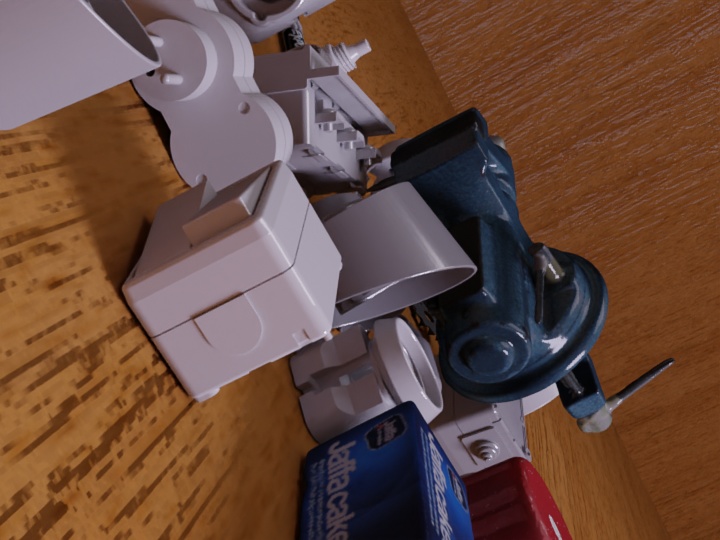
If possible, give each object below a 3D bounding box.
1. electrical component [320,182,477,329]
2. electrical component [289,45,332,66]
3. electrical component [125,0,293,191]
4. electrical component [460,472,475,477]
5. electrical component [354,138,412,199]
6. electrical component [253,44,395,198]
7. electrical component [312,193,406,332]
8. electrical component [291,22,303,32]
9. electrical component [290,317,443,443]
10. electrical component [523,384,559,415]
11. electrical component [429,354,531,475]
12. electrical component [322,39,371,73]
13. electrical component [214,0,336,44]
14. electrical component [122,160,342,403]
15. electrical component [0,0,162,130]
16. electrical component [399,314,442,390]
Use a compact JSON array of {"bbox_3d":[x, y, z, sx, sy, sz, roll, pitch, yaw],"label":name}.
[{"bbox_3d":[0.003,-0.001,0.559,0.064,0.099,0.099,58,11,5],"label":"electrical component"},{"bbox_3d":[-0.038,-0.132,0.796,0.066,0.048,0.055,-100,167,-54],"label":"electrical component"},{"bbox_3d":[-0.084,-0.098,0.504,0.138,0.052,0.073,63,12,-4],"label":"electrical component"},{"bbox_3d":[0.070,0.155,0.649,0.048,0.048,0.062,61,19,-12],"label":"electrical component"},{"bbox_3d":[0.041,-0.053,0.849,0.099,0.099,0.064,61,18,-10],"label":"electrical component"},{"bbox_3d":[-0.031,-0.088,0.675,0.121,0.079,0.063,28,59,-71],"label":"electrical component"},{"bbox_3d":[0.000,0.000,0.677,0.077,0.043,0.079,68,12,19],"label":"electrical component"},{"bbox_3d":[-0.065,-0.222,0.849,0.073,0.052,0.138,63,12,-5],"label":"electrical component"},{"bbox_3d":[0.005,0.059,0.540,0.058,0.057,0.078,47,20,-53],"label":"electrical component"},{"bbox_3d":[0.117,0.084,0.871,0.064,0.099,0.099,58,12,3],"label":"electrical component"},{"bbox_3d":[0.082,0.106,0.776,0.061,0.061,0.096,57,21,-29],"label":"electrical component"},{"bbox_3d":[-0.020,-0.181,0.935,0.035,0.061,0.035,59,13,-22],"label":"electrical component"},{"bbox_3d":[-0.056,-0.193,0.720,0.053,0.095,0.059,62,12,-6],"label":"electrical component"},{"bbox_3d":[-0.049,-0.004,0.431,0.061,0.062,0.096,60,12,-18],"label":"electrical component"},{"bbox_3d":[-0.113,-0.095,0.342,0.099,0.064,0.099,59,13,-22],"label":"electrical component"},{"bbox_3d":[0.025,0.054,0.677,0.040,0.040,0.078,53,16,-42],"label":"electrical component"}]
